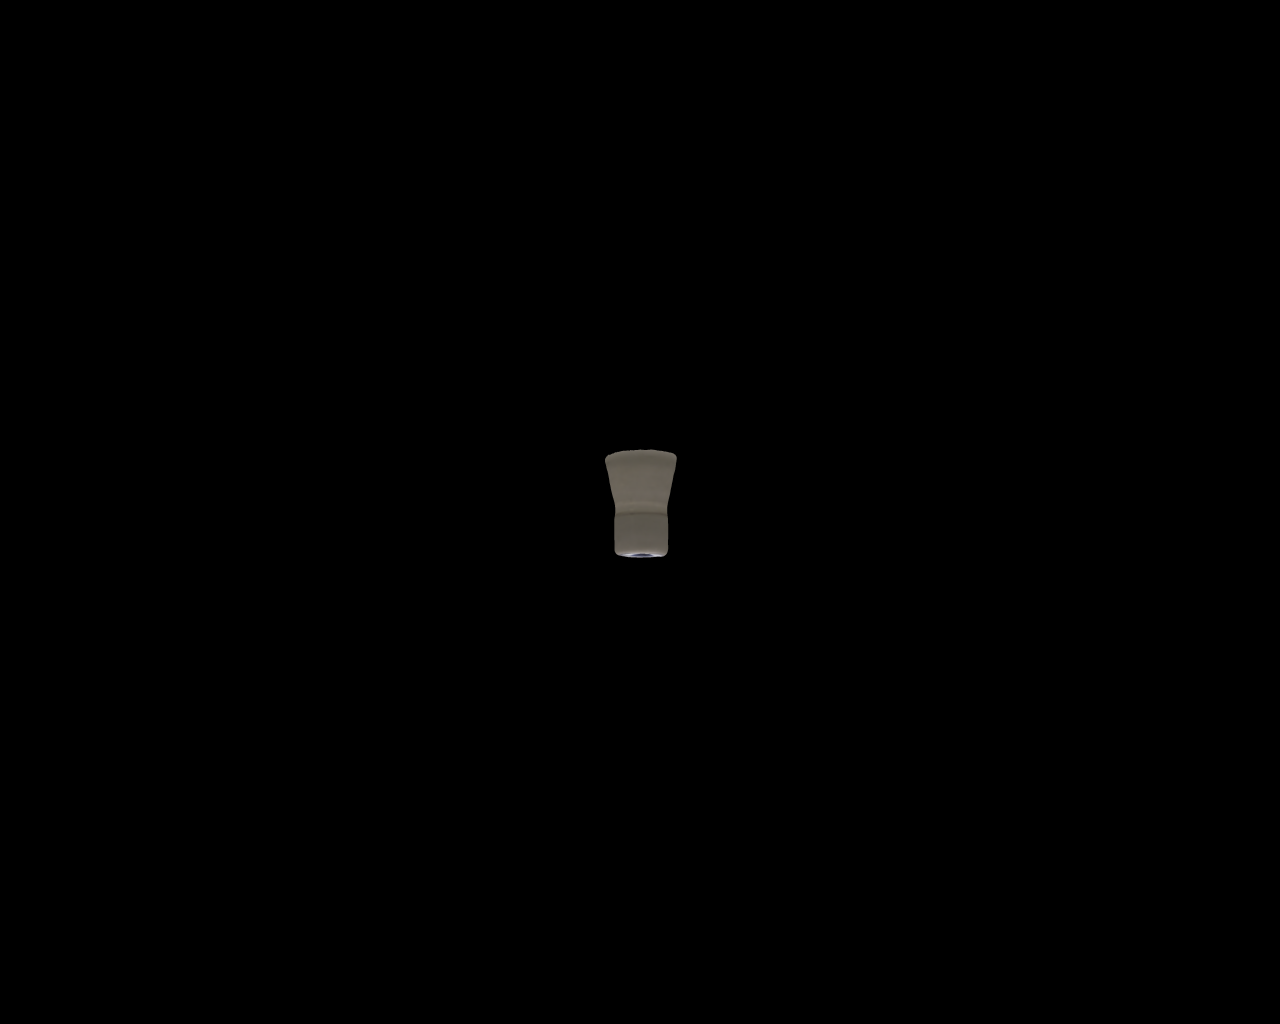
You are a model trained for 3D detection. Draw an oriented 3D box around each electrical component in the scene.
[{"bbox_3d":[0.001,-0.003,0.650,0.044,0.065,0.044,0,-7,0],"label":"electrical component"}]
